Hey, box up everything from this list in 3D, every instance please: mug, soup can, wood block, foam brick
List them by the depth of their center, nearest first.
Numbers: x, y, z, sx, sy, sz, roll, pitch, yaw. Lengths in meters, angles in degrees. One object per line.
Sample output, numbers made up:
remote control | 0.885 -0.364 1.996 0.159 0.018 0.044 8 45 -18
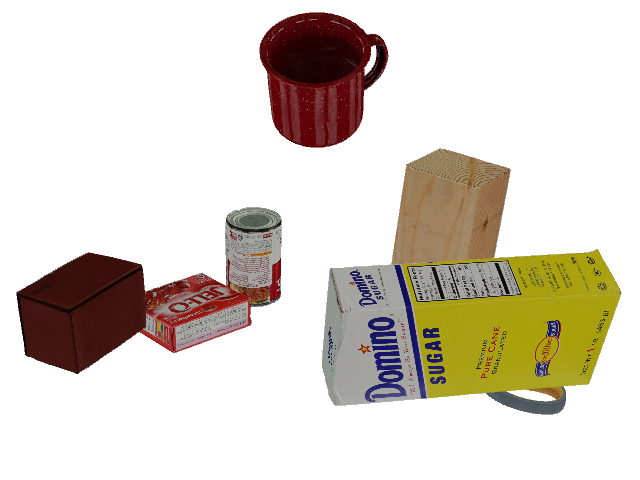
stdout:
foam brick | -0.169 0.049 0.762 0.053 0.051 0.078 13 29 29
mug | 0.007 -0.140 0.920 0.117 0.093 0.081 -28 -34 -18
wood block | 0.139 0.014 1.194 0.090 0.206 0.090 20 26 27
soup can | -0.081 0.019 1.280 0.068 0.102 0.068 2 25 -1

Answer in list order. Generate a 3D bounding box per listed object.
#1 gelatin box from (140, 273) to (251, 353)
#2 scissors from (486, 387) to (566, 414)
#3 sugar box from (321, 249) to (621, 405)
gelatin box | -0.117 0.063 0.954 0.089 0.030 0.073 -19 30 -39
scissors | 0.115 0.091 0.902 0.202 0.016 0.096 21 35 20
sugar box | 0.092 0.057 0.679 0.176 0.093 0.048 -6 44 -9
